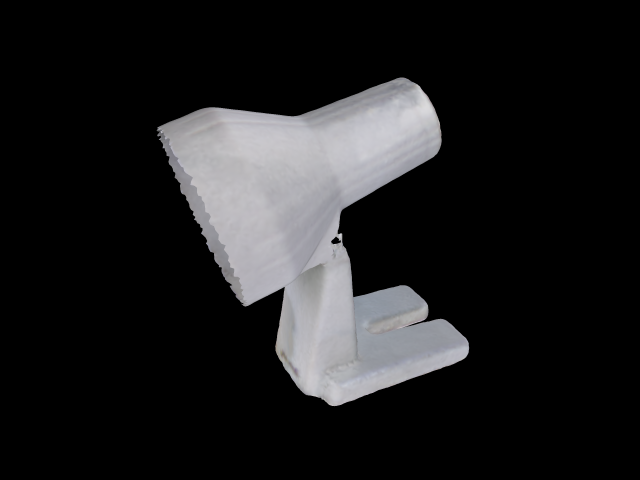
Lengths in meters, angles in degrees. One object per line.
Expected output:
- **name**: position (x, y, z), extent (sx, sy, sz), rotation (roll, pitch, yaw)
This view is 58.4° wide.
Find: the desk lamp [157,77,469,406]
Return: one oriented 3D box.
- **desk lamp**: position (0.004, 0.001, 0.400), extent (0.204, 0.214, 0.117), rotation (-13, 32, -22)
